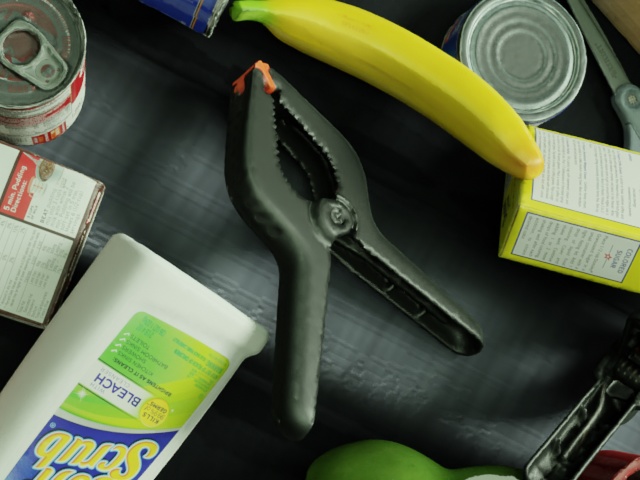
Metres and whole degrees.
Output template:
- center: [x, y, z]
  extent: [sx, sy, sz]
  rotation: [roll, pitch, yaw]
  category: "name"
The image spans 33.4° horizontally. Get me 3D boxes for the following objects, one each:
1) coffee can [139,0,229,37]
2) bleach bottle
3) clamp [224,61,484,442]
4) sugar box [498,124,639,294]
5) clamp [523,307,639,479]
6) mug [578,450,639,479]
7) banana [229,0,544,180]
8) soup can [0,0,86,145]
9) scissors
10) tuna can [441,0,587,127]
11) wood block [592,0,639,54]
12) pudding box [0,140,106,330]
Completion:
- center: [-0.101, -0.189, 0.584]
  extent: [0.140, 0.103, 0.103]
  rotation: [26, 80, -9]
  category: "coffee can"
- center: [-0.137, 0.125, 0.562]
  extent: [0.102, 0.068, 0.251]
  rotation: [37, 83, -32]
  category: "bleach bottle"
- center: [-0.004, 0.001, 0.594]
  extent: [0.164, 0.036, 0.210]
  rotation: [-27, 86, -46]
  category: "clamp"
- center: [0.196, -0.008, 0.618]
  extent: [0.176, 0.048, 0.093]
  rotation: [17, 39, 1]
  category: "sugar box"
- center: [0.176, 0.069, 0.591]
  extent: [0.039, 0.120, 0.171]
  rotation: [41, 33, 16]
  category: "clamp"
- center: [0.194, 0.164, 0.622]
  extent: [0.117, 0.081, 0.093]
  rotation: [-8, 86, -12]
  category: "mug"
- center: [0.044, -0.095, 0.619]
  extent: [0.198, 0.037, 0.069]
  rotation: [28, 43, 7]
  category: "banana"
- center: [-0.158, -0.091, 0.562]
  extent: [0.068, 0.102, 0.068]
  rotation: [1, 84, -12]
  category: "soup can"
- center: [0.188, -0.070, 0.678]
  extent: [0.096, 0.016, 0.202]
  rotation: [-44, 94, -12]
  category: "scissors"
- center: [0.119, -0.110, 0.658]
  extent: [0.086, 0.034, 0.086]
  rotation: [1, 84, -12]
  category: "tuna can"
- center: [0.258, -0.143, 0.663]
  extent: [0.090, 0.090, 0.206]
  rotation: [-44, 94, -14]
  category: "wood block"
- center: [-0.185, -0.010, 0.582]
  extent: [0.113, 0.039, 0.090]
  rotation: [20, 82, -7]
  category: "pudding box"
